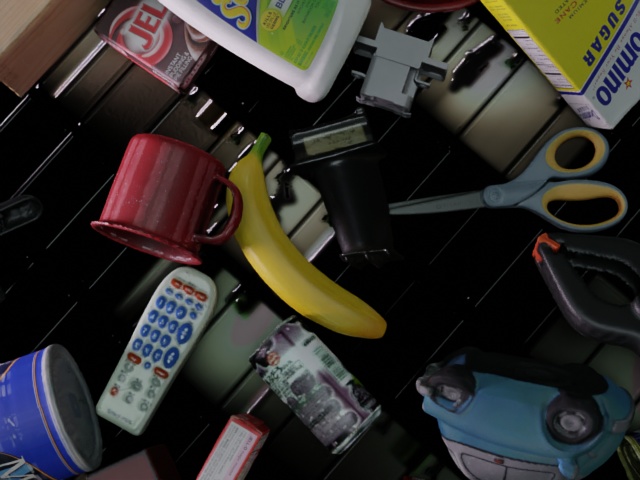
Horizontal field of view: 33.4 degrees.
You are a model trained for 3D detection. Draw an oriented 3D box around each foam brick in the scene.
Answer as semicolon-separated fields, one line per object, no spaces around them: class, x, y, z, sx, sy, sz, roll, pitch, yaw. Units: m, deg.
foam brick;-0.140;0.194;0.829;0.051;0.078;0.053;-25;80;0

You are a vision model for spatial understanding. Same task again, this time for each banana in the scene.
banana;-0.023;0.007;0.867;0.069;0.037;0.198;-32;82;0

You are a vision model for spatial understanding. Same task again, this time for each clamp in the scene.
clamp;-0.311;0.018;0.856;0.171;0.120;0.039;-12;123;5
clamp;0.254;0.065;0.824;0.210;0.036;0.164;27;61;15

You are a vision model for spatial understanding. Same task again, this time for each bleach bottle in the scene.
bleach bottle;-0.090;-0.207;0.834;0.250;0.068;0.102;25;97;-17

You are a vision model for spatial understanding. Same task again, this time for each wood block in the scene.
wood block;-0.221;-0.231;0.882;0.091;0.090;0.206;41;86;7

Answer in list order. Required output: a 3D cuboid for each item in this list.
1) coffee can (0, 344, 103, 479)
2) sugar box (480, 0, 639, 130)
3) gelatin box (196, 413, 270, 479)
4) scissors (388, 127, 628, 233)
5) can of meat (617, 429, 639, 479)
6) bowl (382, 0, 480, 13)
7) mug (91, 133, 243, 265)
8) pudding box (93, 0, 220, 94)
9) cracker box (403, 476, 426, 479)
coffee can;-0.253;0.151;0.827;0.140;0.103;0.103;-19;82;0
sugar box;0.199;-0.180;0.843;0.176;0.048;0.093;43;86;-16
gelatin box;-0.074;0.179;0.829;0.030;0.073;0.089;28;85;6
scissors;0.153;-0.053;0.877;0.202;0.016;0.096;8;82;4
can of meat;0.287;0.182;0.819;0.084;0.057;0.102;-22;83;-2
bowl;0.091;-0.258;0.886;0.162;0.055;0.162;0;83;3
mug;-0.114;-0.031;0.848;0.117;0.093;0.081;13;78;25
pudding box;-0.121;-0.194;0.897;0.090;0.039;0.113;33;85;7
cracker box;0.084;0.287;0.762;0.072;0.164;0.214;8;83;2
